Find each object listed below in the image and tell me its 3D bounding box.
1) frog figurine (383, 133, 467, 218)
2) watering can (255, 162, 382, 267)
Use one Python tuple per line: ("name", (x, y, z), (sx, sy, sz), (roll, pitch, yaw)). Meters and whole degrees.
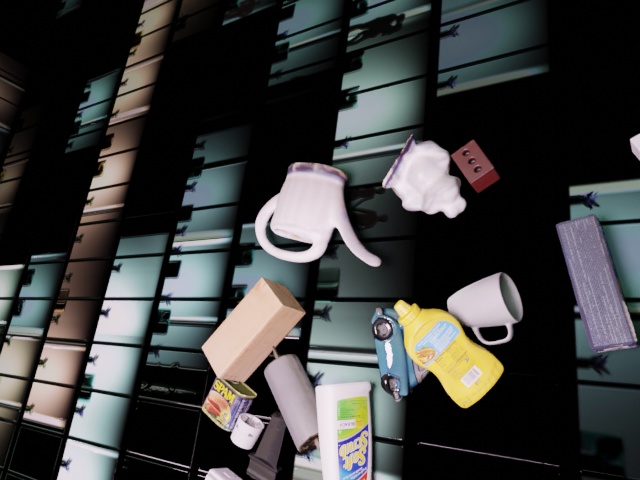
("frog figurine", (0.214, -0.113, 0.996), (0.160, 0.121, 0.138), (32, 81, 4))
("watering can", (0.003, -0.055, 1.096), (0.348, 0.103, 0.227), (8, 75, 37))
